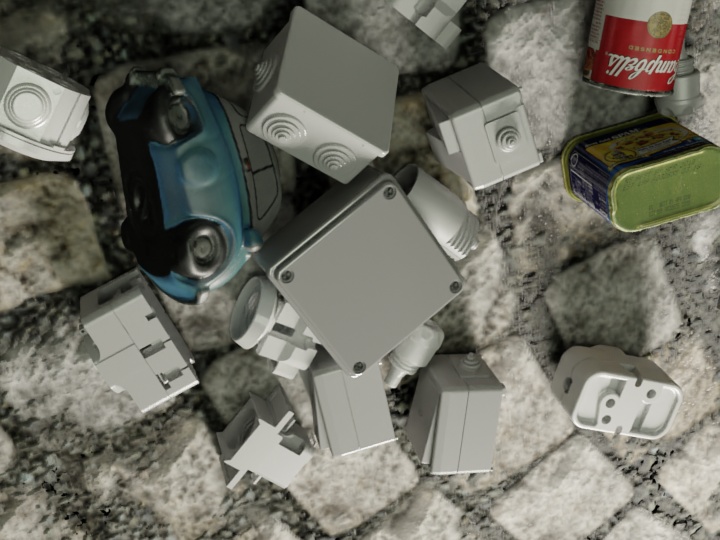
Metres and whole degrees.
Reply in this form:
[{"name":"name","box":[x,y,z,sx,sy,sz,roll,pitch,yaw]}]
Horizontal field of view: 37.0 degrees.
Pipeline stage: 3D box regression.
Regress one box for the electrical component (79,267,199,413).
[{"name":"electrical component","box":[-0.167,0.054,0.797,0.056,0.050,0.089,-28,116,-2]}]

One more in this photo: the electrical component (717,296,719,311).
[{"name":"electrical component","box":[0.340,0.022,0.909,0.078,0.058,0.057,25,102,-23]}]

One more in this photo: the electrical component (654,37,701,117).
[{"name":"electrical component","box":[0.243,-0.150,0.824,0.035,0.035,0.061,-12,113,-9]}]

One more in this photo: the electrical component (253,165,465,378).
[{"name":"electrical component","box":[0.000,0.000,0.761,0.109,0.056,0.108,-39,116,-5]}]

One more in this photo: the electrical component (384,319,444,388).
[{"name":"electrical component","box":[0.040,0.067,0.864,0.035,0.035,0.061,25,106,-22]}]

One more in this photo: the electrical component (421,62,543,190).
[{"name":"electrical component","box":[0.085,-0.101,0.770,0.061,0.096,0.061,-23,117,-3]}]

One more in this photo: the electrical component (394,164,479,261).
[{"name":"electrical component","box":[0.059,-0.040,0.818,0.081,0.043,0.043,35,100,-24]}]

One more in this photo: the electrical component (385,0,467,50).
[{"name":"electrical component","box":[0.047,-0.199,0.741,0.078,0.058,0.057,34,104,-25]}]

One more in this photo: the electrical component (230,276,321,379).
[{"name":"electrical component","box":[-0.061,0.038,0.813,0.057,0.058,0.078,22,105,-24]}]

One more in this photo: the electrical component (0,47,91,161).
[{"name":"electrical component","box":[-0.217,-0.107,0.700,0.080,0.080,0.051,24,99,-22]}]

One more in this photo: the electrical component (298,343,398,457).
[{"name":"electrical component","box":[-0.014,0.089,0.844,0.061,0.061,0.096,-16,115,-7]}]

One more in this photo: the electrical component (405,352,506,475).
[{"name":"electrical component","box":[0.076,0.111,0.876,0.061,0.061,0.096,0,112,-14]}]

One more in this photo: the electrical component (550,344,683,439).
[{"name":"electrical component","box":[0.214,0.101,0.909,0.095,0.059,0.053,11,109,-19]}]

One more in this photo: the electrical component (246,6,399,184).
[{"name":"electrical component","box":[-0.026,-0.117,0.736,0.100,0.099,0.048,27,138,-23]}]

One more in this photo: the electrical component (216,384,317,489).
[{"name":"electrical component","box":[-0.074,0.138,0.862,0.064,0.042,0.081,34,102,-28]}]
